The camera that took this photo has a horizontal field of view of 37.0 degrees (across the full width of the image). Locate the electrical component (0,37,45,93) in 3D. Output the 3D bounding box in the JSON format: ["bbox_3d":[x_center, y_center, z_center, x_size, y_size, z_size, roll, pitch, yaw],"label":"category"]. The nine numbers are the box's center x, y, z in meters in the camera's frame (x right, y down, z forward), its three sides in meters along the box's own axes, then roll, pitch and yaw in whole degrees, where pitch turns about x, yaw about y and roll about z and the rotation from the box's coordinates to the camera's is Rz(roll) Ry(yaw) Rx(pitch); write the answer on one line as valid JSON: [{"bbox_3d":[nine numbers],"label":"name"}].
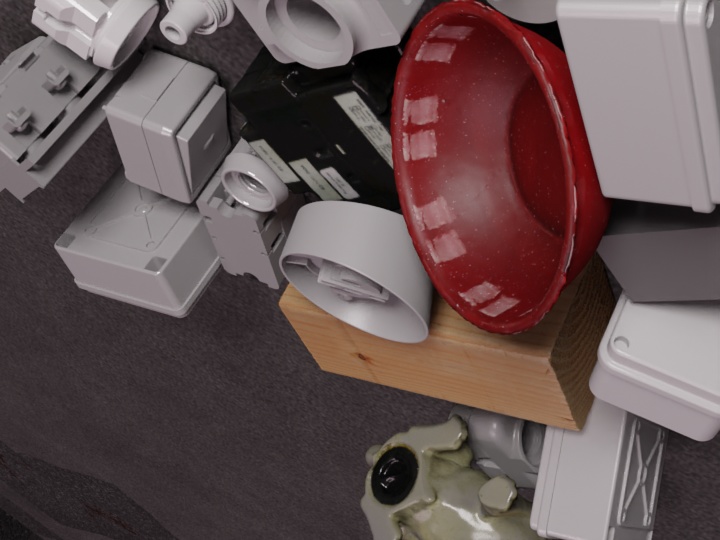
[{"bbox_3d":[-0.248,-0.120,0.783,0.056,0.089,0.050,-7,134,49],"label":"electrical component"}]

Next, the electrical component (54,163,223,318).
[{"bbox_3d":[-0.157,-0.029,0.828,0.109,0.108,0.056,13,145,28],"label":"electrical component"}]

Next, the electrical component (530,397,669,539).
[{"bbox_3d":[0.172,0.138,0.755,0.056,0.108,0.109,6,170,32],"label":"electrical component"}]

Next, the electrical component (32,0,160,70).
[{"bbox_3d":[-0.163,-0.162,0.671,0.057,0.058,0.078,36,151,-6],"label":"electrical component"}]

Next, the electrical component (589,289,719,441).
[{"bbox_3d":[0.182,0.026,0.592,0.078,0.113,0.057,23,154,13],"label":"electrical component"}]

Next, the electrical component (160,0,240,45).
[{"bbox_3d":[-0.090,-0.154,0.609,0.043,0.062,0.043,23,151,13],"label":"electrical component"}]

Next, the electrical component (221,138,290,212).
[{"bbox_3d":[-0.062,-0.073,0.721,0.048,0.055,0.066,-6,136,48],"label":"electrical component"}]

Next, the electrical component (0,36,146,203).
[{"bbox_3d":[-0.206,-0.113,0.721,0.063,0.121,0.079,44,149,-19],"label":"electrical component"}]

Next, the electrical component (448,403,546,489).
[{"bbox_3d":[0.126,0.137,0.888,0.059,0.053,0.095,-6,136,48],"label":"electrical component"}]

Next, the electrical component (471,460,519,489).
[{"bbox_3d":[0.126,0.181,0.970,0.043,0.043,0.081,41,150,-19],"label":"electrical component"}]

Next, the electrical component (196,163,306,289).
[{"bbox_3d":[-0.075,-0.038,0.790,0.050,0.055,0.089,18,150,21],"label":"electrical component"}]

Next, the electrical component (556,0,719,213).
[{"bbox_3d":[0.132,-0.099,0.440,0.056,0.108,0.108,10,146,32],"label":"electrical component"}]

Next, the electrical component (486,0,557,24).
[{"bbox_3d":[0.057,-0.159,0.451,0.052,0.073,0.138,9,145,34],"label":"electrical component"}]

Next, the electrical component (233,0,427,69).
[{"bbox_3d":[-0.039,-0.176,0.526,0.089,0.061,0.150,1,140,42],"label":"electrical component"}]

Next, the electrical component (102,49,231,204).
[{"bbox_3d":[-0.127,-0.093,0.744,0.061,0.061,0.096,22,151,15],"label":"electrical component"}]

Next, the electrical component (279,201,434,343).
[{"bbox_3d":[0.000,0.000,0.661,0.099,0.064,0.099,12,162,4],"label":"electrical component"}]
